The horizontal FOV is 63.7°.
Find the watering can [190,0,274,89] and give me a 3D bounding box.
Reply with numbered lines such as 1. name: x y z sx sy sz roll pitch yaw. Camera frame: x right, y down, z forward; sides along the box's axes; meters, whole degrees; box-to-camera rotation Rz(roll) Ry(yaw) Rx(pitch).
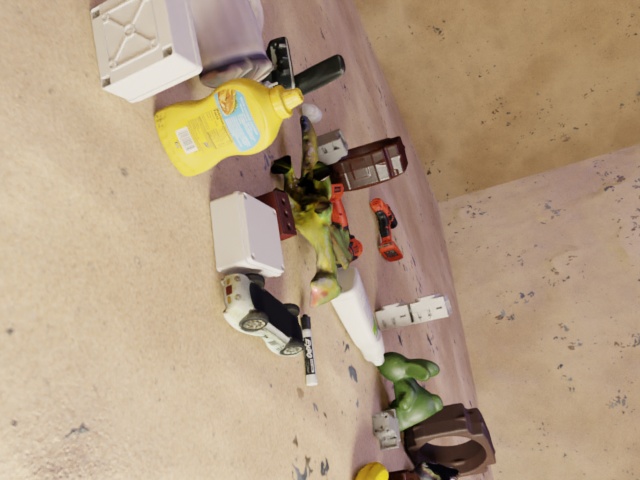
1. watering can: -0.182 -0.335 0.778 0.352 0.103 0.223 -34 106 -57

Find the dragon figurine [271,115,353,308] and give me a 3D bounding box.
1. dragon figurine: 0.003 -0.052 1.027 0.421 0.122 0.238 -85 155 -44

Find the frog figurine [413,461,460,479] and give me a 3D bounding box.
1. frog figurine: 0.255 0.615 1.213 0.137 0.123 0.159 -1 111 -79
